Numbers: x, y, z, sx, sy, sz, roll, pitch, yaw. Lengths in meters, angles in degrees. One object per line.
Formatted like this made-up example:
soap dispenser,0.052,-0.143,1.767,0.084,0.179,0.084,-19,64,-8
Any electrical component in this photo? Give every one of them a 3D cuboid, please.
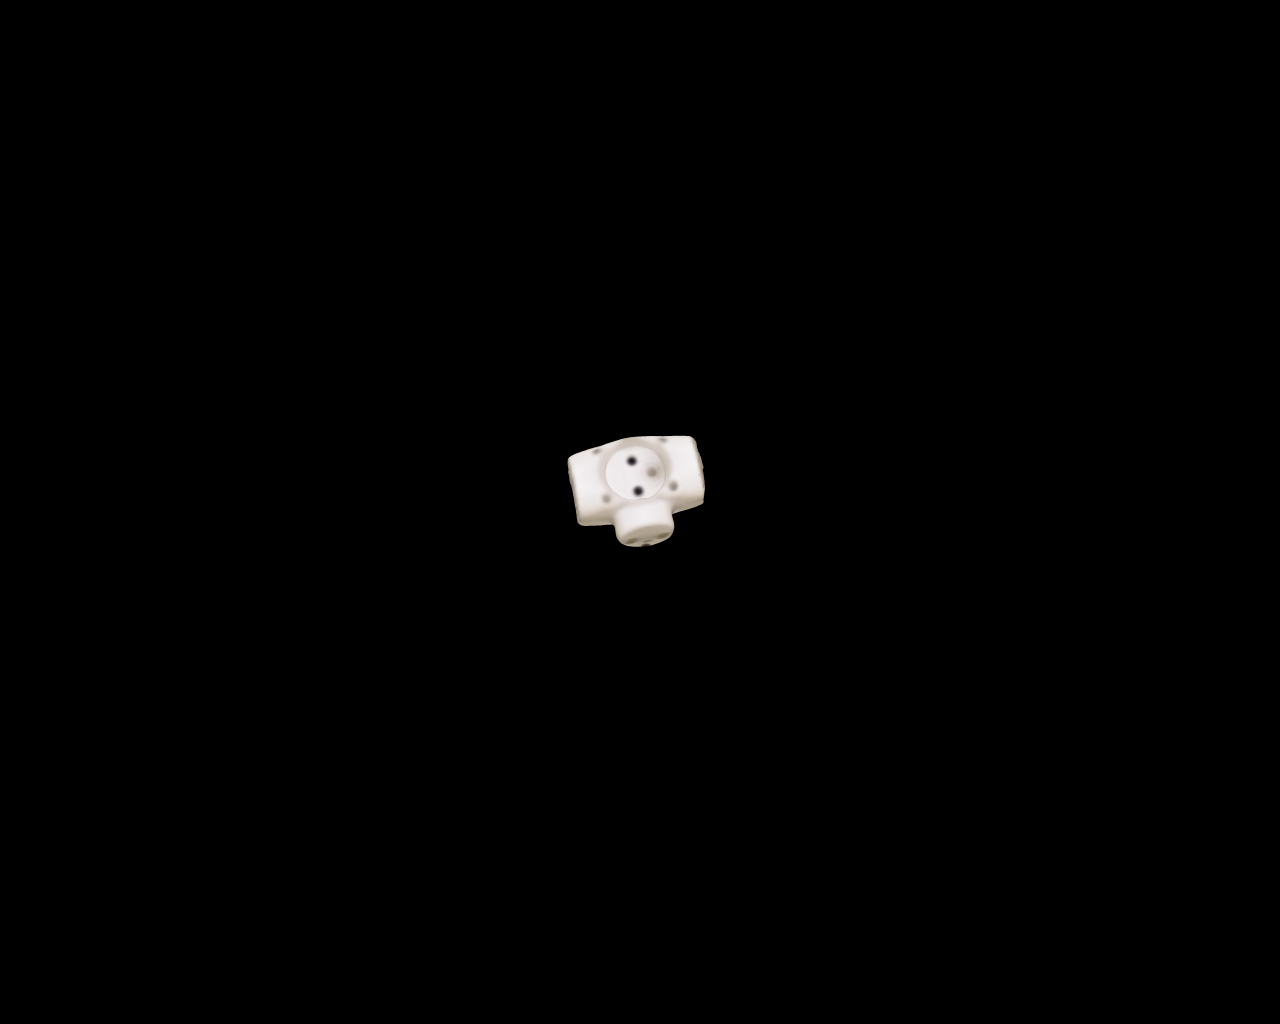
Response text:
electrical component,0.001,-0.003,0.650,0.077,0.079,0.044,-10,-20,-3
